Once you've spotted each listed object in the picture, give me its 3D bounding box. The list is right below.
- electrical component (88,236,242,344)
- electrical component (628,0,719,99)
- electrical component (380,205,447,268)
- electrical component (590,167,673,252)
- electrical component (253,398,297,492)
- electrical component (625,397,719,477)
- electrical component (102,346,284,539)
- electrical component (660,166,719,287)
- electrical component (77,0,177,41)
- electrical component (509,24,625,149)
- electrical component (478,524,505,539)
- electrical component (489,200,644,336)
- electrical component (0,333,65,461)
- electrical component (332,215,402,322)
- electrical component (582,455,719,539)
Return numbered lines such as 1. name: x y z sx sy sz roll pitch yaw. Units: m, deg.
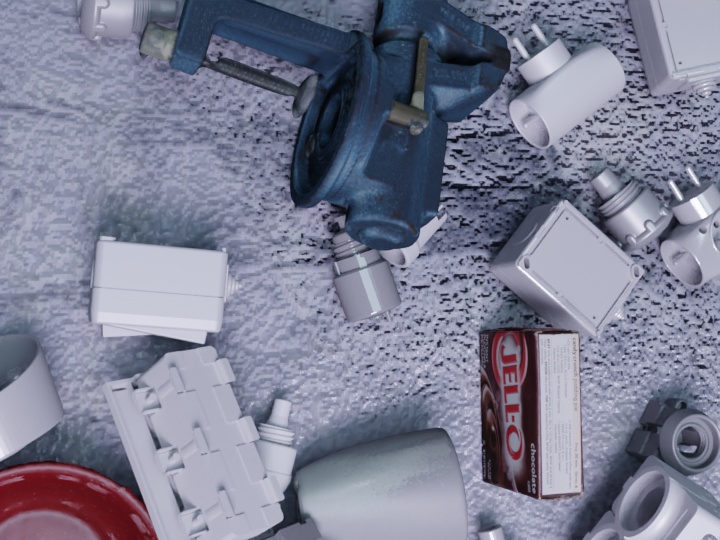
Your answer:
1. electrical component: -0.125 0.015 0.692 0.096 0.062 0.061 5 85 -15
2. electrical component: 0.246 -0.173 0.808 0.062 0.061 0.096 -12 84 -3
3. electrical component: 0.033 -0.031 0.753 0.040 0.040 0.046 47 70 -8
4. electrical component: 0.197 -0.048 0.799 0.048 0.048 0.062 -41 91 -14
5. electrical component: -0.059 0.117 0.720 0.035 0.035 0.061 16 79 -14
6. electrical component: 0.233 0.125 0.791 0.048 0.055 0.066 32 78 -12
7. electrical component: -0.099 0.114 0.668 0.079 0.063 0.121 -7 66 -47
8. electrical component: 0.262 -0.041 0.816 0.077 0.044 0.079 -35 96 -15
9. electrical component: -0.153 -0.173 0.707 0.062 0.048 0.048 0 87 -23
10. electrical component: 0.142 -0.143 0.788 0.077 0.043 0.079 -38 97 -15
11. electrical component: 0.099 0.211 0.754 0.043 0.043 0.062 -14 89 -16
12. electrical component: 0.150 0.004 0.772 0.096 0.061 0.061 40 77 -10
13. electrical component: -0.230 0.082 0.643 0.099 0.099 0.064 -26 100 -16
14. electrical component: 0.000 0.000 0.740 0.040 0.040 0.078 -20 92 -16
15. electrical component: 0.186 0.211 0.732 0.062 0.089 0.150 33 98 -11
